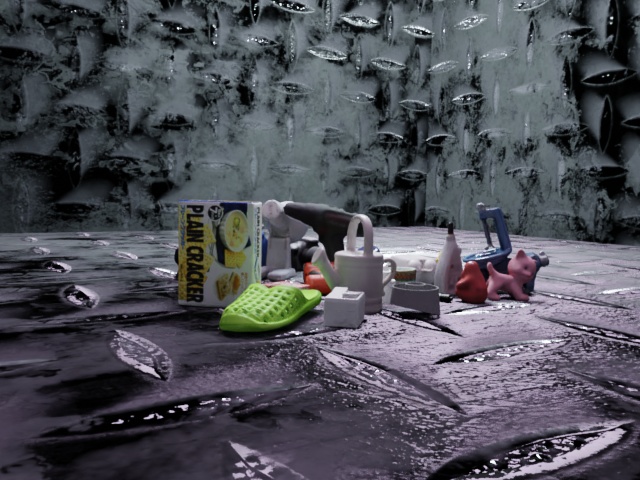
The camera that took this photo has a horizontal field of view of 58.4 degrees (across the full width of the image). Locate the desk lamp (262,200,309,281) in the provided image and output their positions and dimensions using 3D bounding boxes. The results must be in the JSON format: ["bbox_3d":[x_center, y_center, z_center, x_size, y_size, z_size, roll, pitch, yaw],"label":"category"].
[{"bbox_3d":[-0.112,-0.005,1.586,0.117,0.213,0.204,3,5,16],"label":"desk lamp"}]

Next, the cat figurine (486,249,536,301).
[{"bbox_3d":[0.443,0.078,1.322,0.128,0.118,0.067,1,5,-3],"label":"cat figurine"}]

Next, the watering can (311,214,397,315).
[{"bbox_3d":[0.072,0.046,1.149,0.173,0.194,0.100,-3,7,-41],"label":"watering can"}]

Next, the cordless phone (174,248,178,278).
[{"bbox_3d":[-0.311,0.012,1.501,0.147,0.185,0.094,4,6,28],"label":"cordless phone"}]

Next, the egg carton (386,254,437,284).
[{"bbox_3d":[0.249,0.079,1.547,0.107,0.069,0.150,-1,5,-22],"label":"egg carton"}]

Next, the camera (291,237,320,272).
[{"bbox_3d":[-0.035,0.044,1.701,0.144,0.101,0.136,-2,6,-35],"label":"camera"}]

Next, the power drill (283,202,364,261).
[{"bbox_3d":[0.014,0.005,1.529,0.229,0.208,0.075,1,5,-2],"label":"power drill"}]

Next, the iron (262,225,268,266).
[{"bbox_3d":[-0.238,0.019,1.707,0.119,0.141,0.257,-3,7,-43],"label":"iron"}]

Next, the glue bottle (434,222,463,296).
[{"bbox_3d":[0.308,0.044,1.356,0.078,0.173,0.037,-3,6,-38],"label":"glue bottle"}]

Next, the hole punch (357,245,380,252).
[{"bbox_3d":[0.110,0.060,1.603,0.101,0.091,0.108,-1,5,-20],"label":"hole punch"}]

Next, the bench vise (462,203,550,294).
[{"bbox_3d":[0.444,0.020,1.402,0.207,0.220,0.121,0,5,-11],"label":"bench vise"}]

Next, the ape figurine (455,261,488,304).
[{"bbox_3d":[0.338,0.092,1.276,0.078,0.092,0.076,0,5,-18],"label":"ape figurine"}]

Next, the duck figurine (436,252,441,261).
[{"bbox_3d":[0.345,0.071,1.565,0.077,0.086,0.105,5,6,40],"label":"duck figurine"}]
